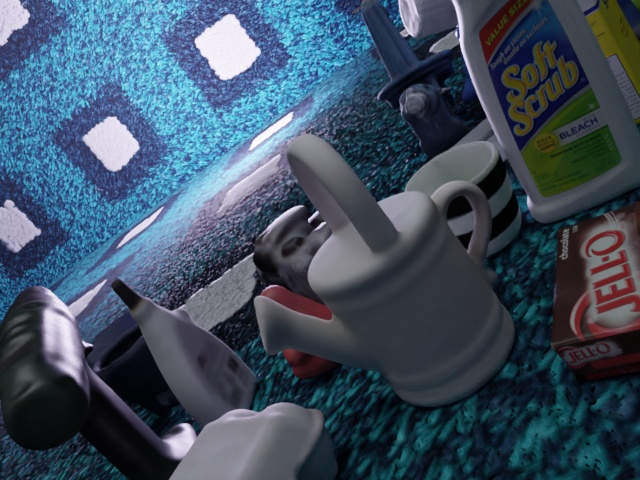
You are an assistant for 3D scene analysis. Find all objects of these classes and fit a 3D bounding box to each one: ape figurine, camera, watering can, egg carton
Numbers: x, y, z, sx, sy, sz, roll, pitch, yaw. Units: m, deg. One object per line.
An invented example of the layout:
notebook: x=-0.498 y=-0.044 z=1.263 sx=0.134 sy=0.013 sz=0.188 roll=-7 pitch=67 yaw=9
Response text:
ape figurine: x=-0.022 y=0.078 z=0.509 sx=0.076 sy=0.092 sz=0.078 roll=-30 pitch=20 yaw=23
camera: x=0.006 y=0.002 z=0.626 sx=0.137 sy=0.101 sz=0.142 roll=-46 pitch=20 yaw=-24
watering can: x=0.035 y=0.017 z=0.384 sx=0.173 sy=0.194 sz=0.100 roll=-47 pitch=20 yaw=-25
egg carton: x=-0.055 y=0.175 z=0.371 sx=0.107 sy=0.069 sz=0.150 roll=-22 pitch=24 yaw=40

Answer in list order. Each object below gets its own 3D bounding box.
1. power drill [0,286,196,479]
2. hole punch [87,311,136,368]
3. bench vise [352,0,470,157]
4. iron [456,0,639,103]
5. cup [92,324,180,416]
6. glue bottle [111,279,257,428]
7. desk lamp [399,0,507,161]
power drill: x=-0.203 y=0.141 z=0.511 sx=0.076 sy=0.209 sz=0.229 roll=-42 pitch=19 yaw=-12
hole punch: x=-0.237 y=0.146 z=0.754 sx=0.100 sy=0.091 sz=0.109 roll=-16 pitch=28 yaw=49
bench vise: x=0.129 y=-0.238 z=0.783 sx=0.121 sy=0.220 sz=0.207 roll=-36 pitch=18 yaw=6
iron: x=0.282 y=-0.277 z=0.717 sx=0.257 sy=0.142 sz=0.119 roll=-21 pitch=25 yaw=42
cup: x=-0.196 y=0.159 z=0.638 sx=0.091 sy=0.095 sz=0.118 roll=-28 pitch=21 yaw=27
glue bottle: x=-0.127 y=0.099 z=0.525 sx=0.037 sy=0.173 sz=0.078 roll=-31 pitch=20 yaw=21
desk lamp: x=0.196 y=-0.225 z=0.635 sx=0.203 sy=0.214 sz=0.117 roll=-39 pitch=18 yaw=-5
